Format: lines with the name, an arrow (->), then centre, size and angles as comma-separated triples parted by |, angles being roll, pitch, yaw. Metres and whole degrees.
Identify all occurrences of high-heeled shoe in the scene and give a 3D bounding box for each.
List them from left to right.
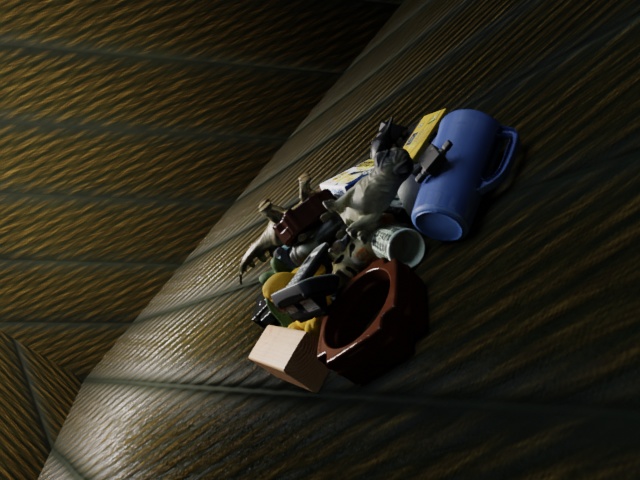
high-heeled shoe -> 0.190, -0.267, 1.539 | 0.248, 0.086, 0.145 | 4, -75, -78

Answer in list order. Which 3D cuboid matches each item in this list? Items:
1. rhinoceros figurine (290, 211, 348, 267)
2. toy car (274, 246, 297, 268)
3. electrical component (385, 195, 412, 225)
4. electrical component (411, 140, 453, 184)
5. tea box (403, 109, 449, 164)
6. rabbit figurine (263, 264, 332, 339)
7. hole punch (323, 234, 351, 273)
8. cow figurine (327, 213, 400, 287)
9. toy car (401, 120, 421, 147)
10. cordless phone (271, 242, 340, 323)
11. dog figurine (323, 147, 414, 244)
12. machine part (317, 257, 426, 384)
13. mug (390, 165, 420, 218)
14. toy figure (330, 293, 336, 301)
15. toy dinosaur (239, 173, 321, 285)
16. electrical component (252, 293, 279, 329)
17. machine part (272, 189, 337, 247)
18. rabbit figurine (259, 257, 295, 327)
rhinoceros figurine -> -0.003, -0.004, 1.250 | 0.190, 0.073, 0.112 | -42, 2, 29
toy car -> -0.062, 0.050, 1.500 | 0.161, 0.109, 0.103 | -49, -8, -26
electrical component -> 0.188, -0.080, 1.237 | 0.075, 0.047, 0.119 | -53, 18, -9
electrical component -> 0.205, -0.148, 0.986 | 0.094, 0.021, 0.063 | -52, 20, 23
tea box -> 0.262, -0.231, 1.321 | 0.169, 0.068, 0.098 | -57, 20, -15
rabbit figurine -> -0.041, 0.125, 1.190 | 0.162, 0.173, 0.122 | -61, 16, -17
hole punch -> 0.024, 0.031, 1.384 | 0.142, 0.092, 0.115 | -89, 14, -58
cow figurine -> 0.093, 0.021, 1.214 | 0.195, 0.085, 0.127 | -54, 24, -2
toy car -> 0.235, -0.238, 1.416 | 0.201, 0.056, 0.073 | -55, 12, -2
cordless phone -> -0.006, 0.068, 1.101 | 0.146, 0.088, 0.184 | -30, 23, 52
dog figurine -> 0.120, -0.097, 1.101 | 0.190, 0.121, 0.172 | -42, -2, 9
machine part -> 0.094, 0.144, 0.973 | 0.201, 0.087, 0.201 | -41, 22, 30
mug -> 0.193, -0.097, 1.142 | 0.110, 0.107, 0.080 | -17, -8, 15
toy figure -> 0.081, 0.106, 1.117 | 0.154, 0.064, 0.058 | -38, 52, 40
toy dinosaur -> -0.093, -0.039, 1.566 | 0.471, 0.198, 0.105 | -33, 14, 18
electrical component -> -0.130, 0.180, 1.477 | 0.115, 0.058, 0.134 | -49, 18, 12
machine part -> -0.030, -0.053, 1.281 | 0.179, 0.056, 0.179 | -36, -7, -5
rabbit figurine -> -0.078, 0.123, 1.356 | 0.121, 0.159, 0.170 | -54, 1, 24
